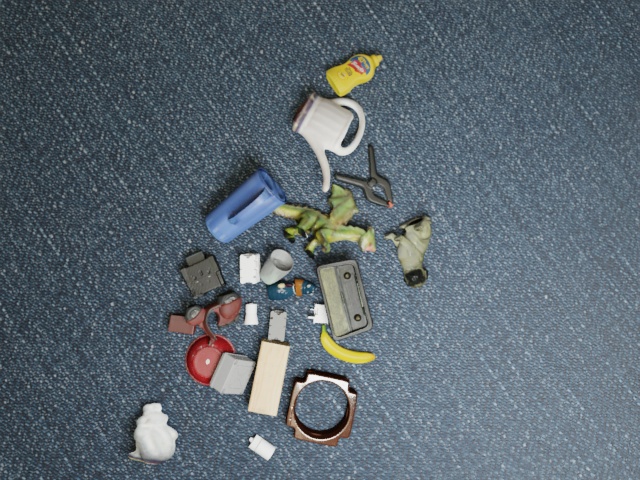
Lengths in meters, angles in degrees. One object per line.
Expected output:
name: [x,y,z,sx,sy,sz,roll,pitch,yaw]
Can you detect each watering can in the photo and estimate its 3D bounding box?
watering can: [0.012,-0.334,1.643,0.224,0.102,0.354,27,66,-2]

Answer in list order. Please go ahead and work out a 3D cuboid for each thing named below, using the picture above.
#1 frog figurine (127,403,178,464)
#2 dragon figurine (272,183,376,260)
frog figurine: [-0.487,0.574,1.534,0.136,0.122,0.161,23,73,-34]
dragon figurine: [0.005,-0.083,1.649,0.413,0.119,0.246,40,66,15]
